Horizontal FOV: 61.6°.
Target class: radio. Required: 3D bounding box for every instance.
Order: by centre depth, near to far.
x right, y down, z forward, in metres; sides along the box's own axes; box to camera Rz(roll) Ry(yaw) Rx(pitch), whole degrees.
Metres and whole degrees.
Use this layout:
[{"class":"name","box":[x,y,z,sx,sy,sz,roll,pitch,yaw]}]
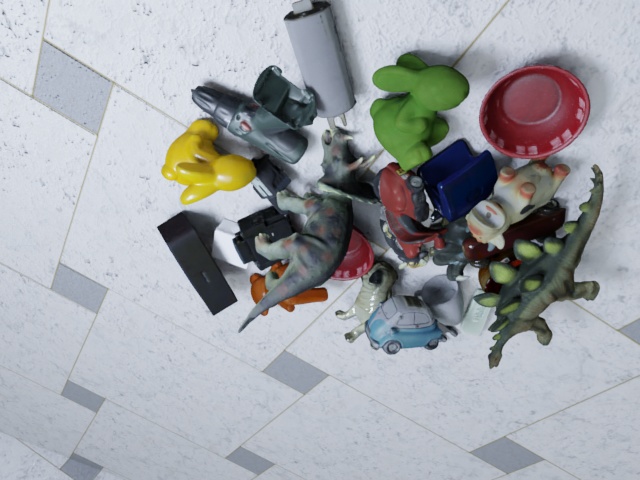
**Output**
[{"class":"radio","box":[-0.283,0.053,1.237,0.073,0.131,0.229,-31,125,-13]}]

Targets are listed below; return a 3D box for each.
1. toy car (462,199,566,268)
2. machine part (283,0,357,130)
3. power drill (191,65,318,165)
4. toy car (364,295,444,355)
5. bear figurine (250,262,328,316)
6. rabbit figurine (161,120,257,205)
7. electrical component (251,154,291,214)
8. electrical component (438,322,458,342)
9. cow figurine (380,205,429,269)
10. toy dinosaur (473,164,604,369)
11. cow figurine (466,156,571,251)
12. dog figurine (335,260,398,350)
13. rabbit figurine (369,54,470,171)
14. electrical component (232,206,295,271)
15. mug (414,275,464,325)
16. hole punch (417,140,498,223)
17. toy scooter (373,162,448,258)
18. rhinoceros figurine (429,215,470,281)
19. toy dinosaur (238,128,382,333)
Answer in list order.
[{"class":"toy car","box":[0.356,-0.015,0.991,0.202,0.053,0.089,-21,128,-5]},{"class":"machine part","box":[0.003,-0.291,0.877,0.079,0.079,0.242,-4,128,21]},{"class":"power drill","box":[-0.108,-0.220,0.930,0.232,0.086,0.207,32,158,-17]},{"class":"toy car","box":[0.178,0.167,1.113,0.162,0.109,0.102,0,119,-7]},{"class":"bear figurine","box":[-0.083,0.111,1.255,0.132,0.120,0.196,-13,172,-24]},{"class":"rabbit figurine","box":[-0.206,-0.139,1.007,0.173,0.162,0.121,20,128,24]},{"class":"electrical component","box":[-0.096,-0.110,1.072,0.119,0.048,0.075,46,156,-21]},{"class":"electrical component","box":[0.276,0.207,1.269,0.094,0.021,0.063,37,131,-14]},{"class":"cow figurine","box":[0.174,0.006,1.071,0.068,0.098,0.167,-18,121,26]},{"class":"toy dinosaur","box":[0.410,0.072,0.986,0.198,0.105,0.470,3,124,-27]},{"class":"cow figurine","box":[0.322,-0.063,0.910,0.086,0.195,0.127,44,149,29]},{"class":"dog figurine","box":[0.147,0.141,1.213,0.172,0.121,0.190,10,123,-38]},{"class":"rabbit figurine","box":[0.164,-0.224,0.860,0.159,0.121,0.170,50,145,1]},{"class":"electrical component","box":[-0.117,-0.002,1.148,0.134,0.058,0.114,-26,124,-3]},{"class":"mug","box":[0.266,0.141,1.178,0.110,0.081,0.107,-8,134,31]},{"class":"hole punch","box":[0.248,-0.097,0.930,0.142,0.092,0.115,-37,115,-4]},{"class":"toy scooter","box":[0.162,-0.044,0.929,0.135,0.075,0.183,27,137,59]},{"class":"rhinoceros figurine","box":[0.271,0.000,1.059,0.112,0.073,0.190,4,130,0]},{"class":"toy dinosaur","box":[-0.007,0.000,0.994,0.192,0.404,0.131,6,162,39]}]
